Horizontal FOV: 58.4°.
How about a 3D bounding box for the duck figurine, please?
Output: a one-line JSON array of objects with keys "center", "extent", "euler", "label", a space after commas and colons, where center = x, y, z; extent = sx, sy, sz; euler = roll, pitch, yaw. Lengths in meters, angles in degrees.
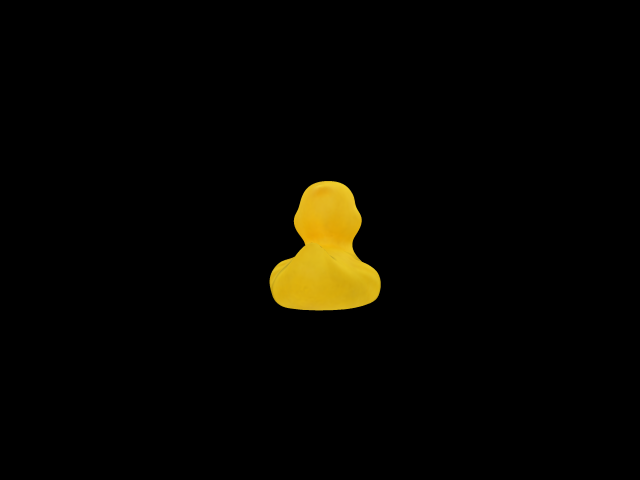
[{"center": [0.004, 0.001, 0.400], "extent": [0.077, 0.086, 0.105], "euler": [0, 2, 12], "label": "duck figurine"}]
